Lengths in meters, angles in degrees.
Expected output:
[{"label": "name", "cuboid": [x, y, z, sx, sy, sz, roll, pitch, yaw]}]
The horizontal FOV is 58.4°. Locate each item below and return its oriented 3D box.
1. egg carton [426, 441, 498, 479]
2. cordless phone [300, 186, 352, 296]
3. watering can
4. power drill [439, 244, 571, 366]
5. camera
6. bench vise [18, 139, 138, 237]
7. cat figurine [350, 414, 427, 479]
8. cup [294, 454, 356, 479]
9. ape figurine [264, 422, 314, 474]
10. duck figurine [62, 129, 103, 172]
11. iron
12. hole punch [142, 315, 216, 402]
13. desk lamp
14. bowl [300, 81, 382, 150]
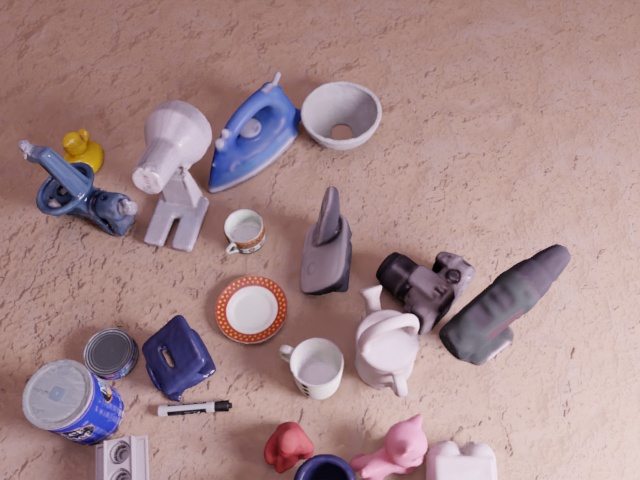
[{"label": "egg carton", "cuboid": [0.210, 0.375, 0.845, 0.107, 0.069, 0.150, 0, 61, 3]}, {"label": "cordless phone", "cuboid": [0.009, 0.004, 0.993, 0.094, 0.185, 0.147, 0, 61, 3]}, {"label": "watering can", "cuboid": [0.100, 0.155, 0.900, 0.101, 0.194, 0.172, -34, 65, -15]}, {"label": "power drill", "cuboid": [0.281, 0.116, 0.906, 0.230, 0.208, 0.075, -35, 65, -16]}, {"label": "camera", "cuboid": [0.177, 0.067, 0.999, 0.136, 0.101, 0.143, 39, 69, 21]}, {"label": "bench vise", "cuboid": [-0.439, -0.106, 1.052, 0.207, 0.220, 0.121, 0, 61, 2]}, {"label": "cat figurine", "cuboid": [0.108, 0.319, 0.853, 0.128, 0.118, 0.067, -29, 64, -13]}, {"label": "cup", "cuboid": [0.018, 0.377, 0.838, 0.092, 0.095, 0.117, -41, 67, -18]}, {"label": "ape figurine", "cuboid": [-0.048, 0.314, 0.877, 0.077, 0.092, 0.076, 7, 62, 6]}, {"label": "duck figurine", "cuboid": [-0.498, -0.179, 1.171, 0.077, 0.086, 0.105, 18, 63, 12]}, {"label": "iron", "cuboid": [-0.146, -0.218, 1.147, 0.118, 0.141, 0.259, 32, 67, 18]}, {"label": "hole punch", "cuboid": [-0.239, 0.196, 0.950, 0.101, 0.091, 0.108, -30, 64, -14]}, {"label": "desk lamp", "cuboid": [-0.271, -0.118, 1.055, 0.118, 0.214, 0.203, 8, 62, 7]}, {"label": "bowl", "cuboid": [0.044, -0.246, 1.192, 0.167, 0.075, 0.167, -1, 61, 2]}]
